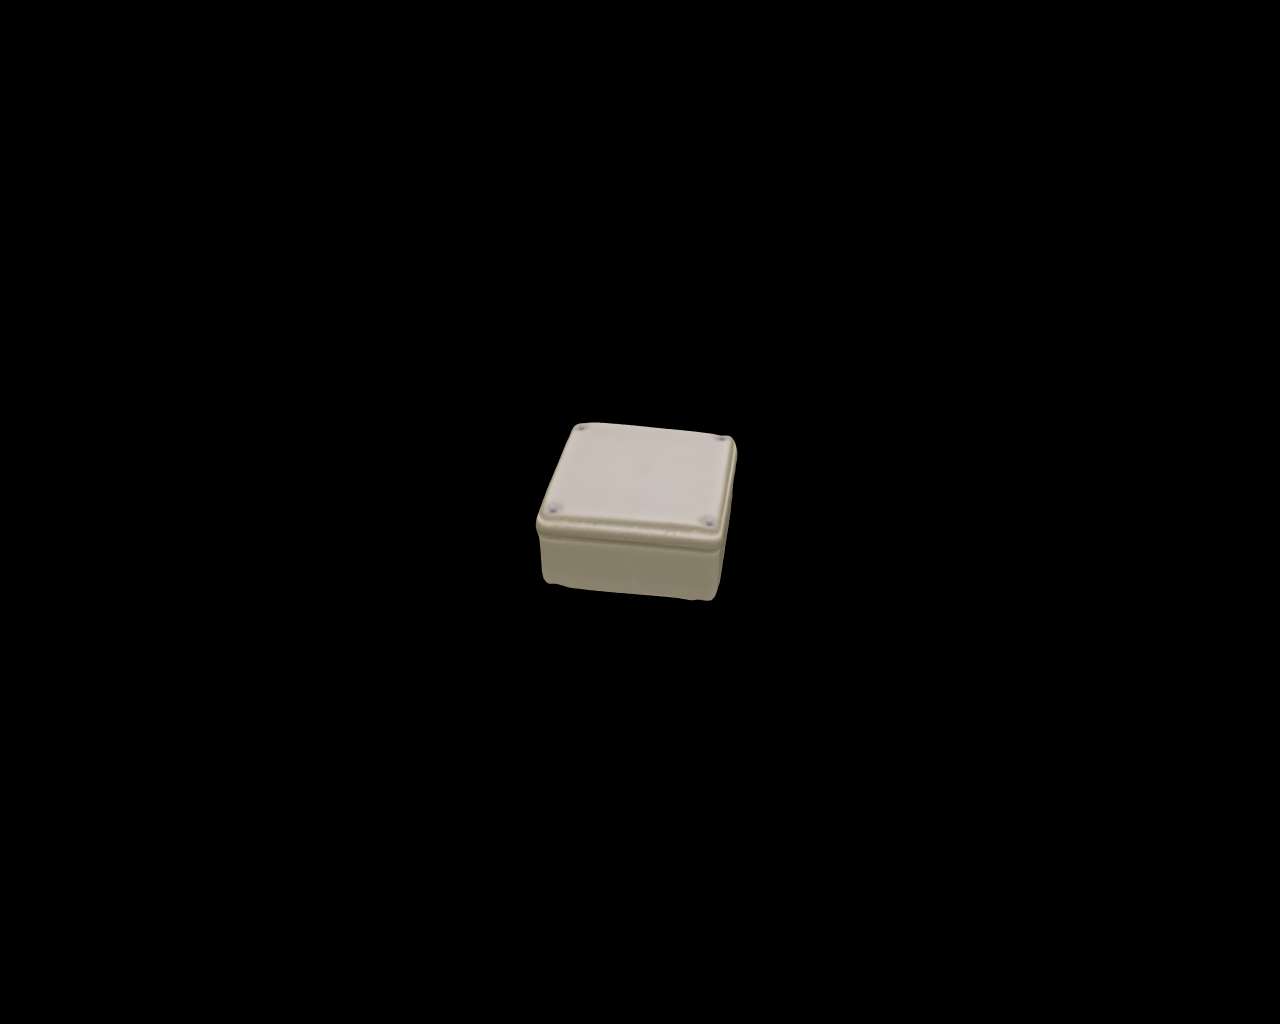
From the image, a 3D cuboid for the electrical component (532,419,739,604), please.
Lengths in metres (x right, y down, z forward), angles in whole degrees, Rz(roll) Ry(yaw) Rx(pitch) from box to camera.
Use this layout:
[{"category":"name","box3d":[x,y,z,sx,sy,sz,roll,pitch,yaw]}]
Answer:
[{"category":"electrical component","box3d":[0.001,-0.003,0.650,0.109,0.056,0.109,6,37,8]}]
